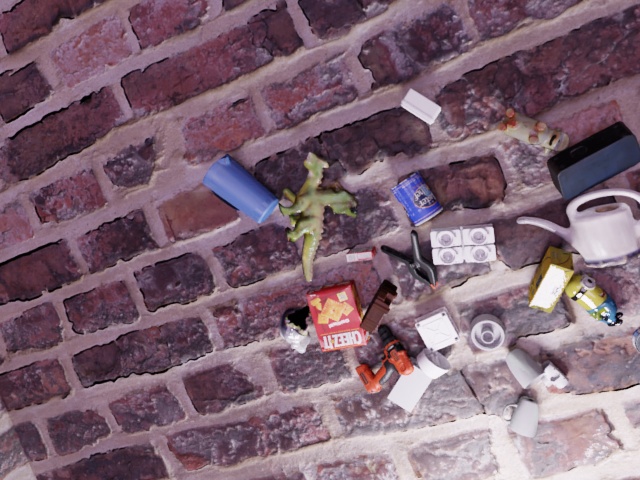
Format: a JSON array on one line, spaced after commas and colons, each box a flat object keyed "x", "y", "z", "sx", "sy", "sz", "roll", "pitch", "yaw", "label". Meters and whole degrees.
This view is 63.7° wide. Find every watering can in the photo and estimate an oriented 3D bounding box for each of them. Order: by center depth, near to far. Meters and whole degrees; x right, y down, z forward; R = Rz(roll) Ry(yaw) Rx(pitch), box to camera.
[{"x": 0.772, "y": -0.023, "z": 1.489, "sx": 0.345, "sy": 0.105, "sz": 0.223, "roll": -17, "pitch": 98, "yaw": 32, "label": "watering can"}]

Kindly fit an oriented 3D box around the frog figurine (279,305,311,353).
[{"x": -0.088, "y": 0.315, "z": 1.769, "sx": 0.123, "sy": 0.140, "sz": 0.155, "roll": -3, "pitch": 138, "yaw": -18, "label": "frog figurine"}]

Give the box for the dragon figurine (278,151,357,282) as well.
[{"x": 0.005, "y": -0.085, "z": 1.688, "sx": 0.242, "sy": 0.123, "sz": 0.408, "roll": -17, "pitch": 95, "yaw": 9, "label": "dragon figurine"}]
